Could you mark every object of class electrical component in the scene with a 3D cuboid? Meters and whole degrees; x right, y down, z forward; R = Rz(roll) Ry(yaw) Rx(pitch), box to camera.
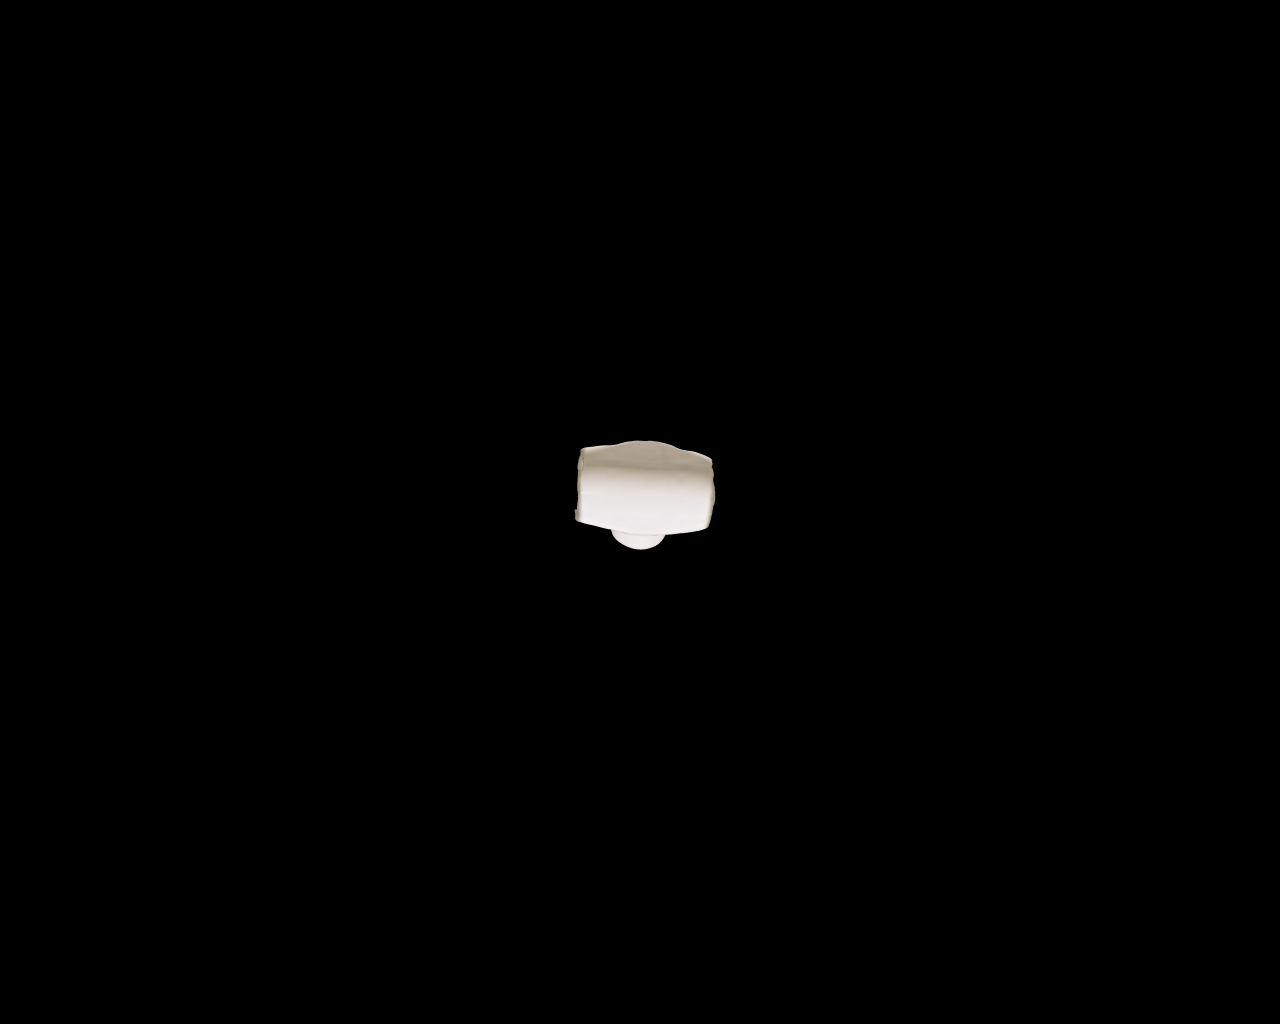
[{"bbox_3d":[0.001,-0.003,0.650,0.077,0.044,0.079,4,-39,-4],"label":"electrical component"}]
